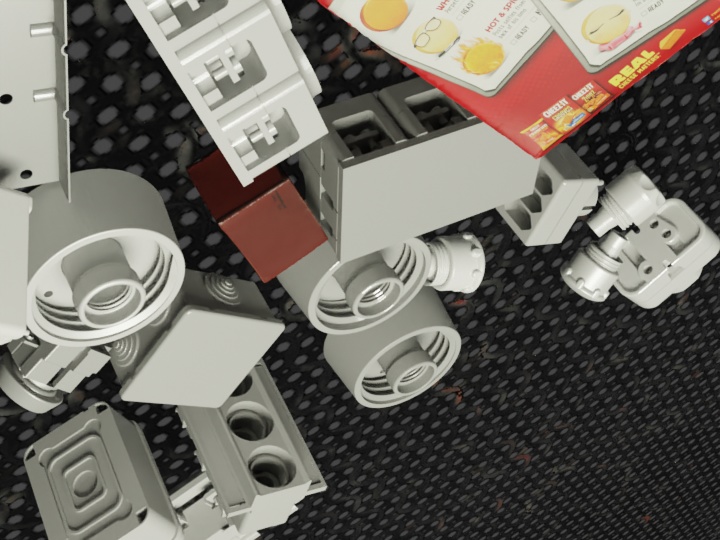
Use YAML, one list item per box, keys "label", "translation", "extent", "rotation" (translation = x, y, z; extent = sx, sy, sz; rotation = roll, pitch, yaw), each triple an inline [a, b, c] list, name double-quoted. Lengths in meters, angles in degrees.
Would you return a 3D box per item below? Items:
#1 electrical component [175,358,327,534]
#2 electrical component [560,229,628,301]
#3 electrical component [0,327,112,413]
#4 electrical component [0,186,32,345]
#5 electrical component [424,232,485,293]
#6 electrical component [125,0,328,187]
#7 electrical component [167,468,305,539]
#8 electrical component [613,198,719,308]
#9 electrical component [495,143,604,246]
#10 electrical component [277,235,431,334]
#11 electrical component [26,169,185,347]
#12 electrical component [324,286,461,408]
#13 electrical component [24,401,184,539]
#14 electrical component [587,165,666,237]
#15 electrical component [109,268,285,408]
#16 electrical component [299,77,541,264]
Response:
- label: "electrical component"
  translation: [-0.089, 0.129, 0.805]
  extent: [0.079, 0.121, 0.063]
  rotation: [-9, 142, -31]
- label: "electrical component"
  translation: [0.211, -0.007, 0.949]
  extent: [0.048, 0.048, 0.062]
  rotation: [13, 118, -47]
- label: "electrical component"
  translation: [-0.201, 0.058, 0.694]
  extent: [0.055, 0.048, 0.066]
  rotation: [-47, 145, 6]
- label: "electrical component"
  translation: [-0.216, -0.008, 0.562]
  extent: [0.062, 0.096, 0.061]
  rotation: [-18, 157, 35]
- label: "electrical component"
  translation: [0.062, -0.005, 0.830]
  extent: [0.062, 0.048, 0.048]
  rotation: [-2, 136, -28]
- label: "electrical component"
  translation: [-0.074, -0.126, 0.527]
  extent: [0.062, 0.089, 0.150]
  rotation: [-32, 146, -2]
- label: "electrical component"
  translation: [-0.114, 0.201, 0.925]
  extent: [0.121, 0.063, 0.078]
  rotation: [-35, 146, 3]
- label: "electrical component"
  translation: [0.277, -0.013, 0.985]
  extent: [0.095, 0.053, 0.059]
  rotation: [-44, 145, 16]
- label: "electrical component"
  translation: [0.158, -0.060, 0.836]
  extent: [0.077, 0.047, 0.065]
  rotation: [-6, 137, -35]
- label: "electrical component"
  translation: [0.000, 0.000, 0.770]
  extent: [0.108, 0.060, 0.108]
  rotation: [-22, 144, -16]
- label: "electrical component"
  translation: [-0.157, 0.000, 0.643]
  extent: [0.108, 0.060, 0.108]
  rotation: [-22, 144, -16]
- label: "electrical component"
  translation: [0.032, 0.067, 0.880]
  extent: [0.108, 0.060, 0.108]
  rotation: [-22, 144, -17]
- label: "electrical component"
  translation: [-0.185, 0.164, 0.778]
  extent: [0.078, 0.113, 0.057]
  rotation: [-33, 143, 0]
- label: "electrical component"
  translation: [0.219, -0.054, 0.897]
  extent: [0.062, 0.043, 0.043]
  rotation: [-40, 145, 13]
- label: "electrical component"
  translation: [-0.116, 0.046, 0.744]
  extent: [0.100, 0.048, 0.099]
  rotation: [13, 125, -47]
- label: "electrical component"
  translation: [0.041, -0.077, 0.706]
  extent: [0.150, 0.061, 0.089]
  rotation: [-20, 144, -18]
